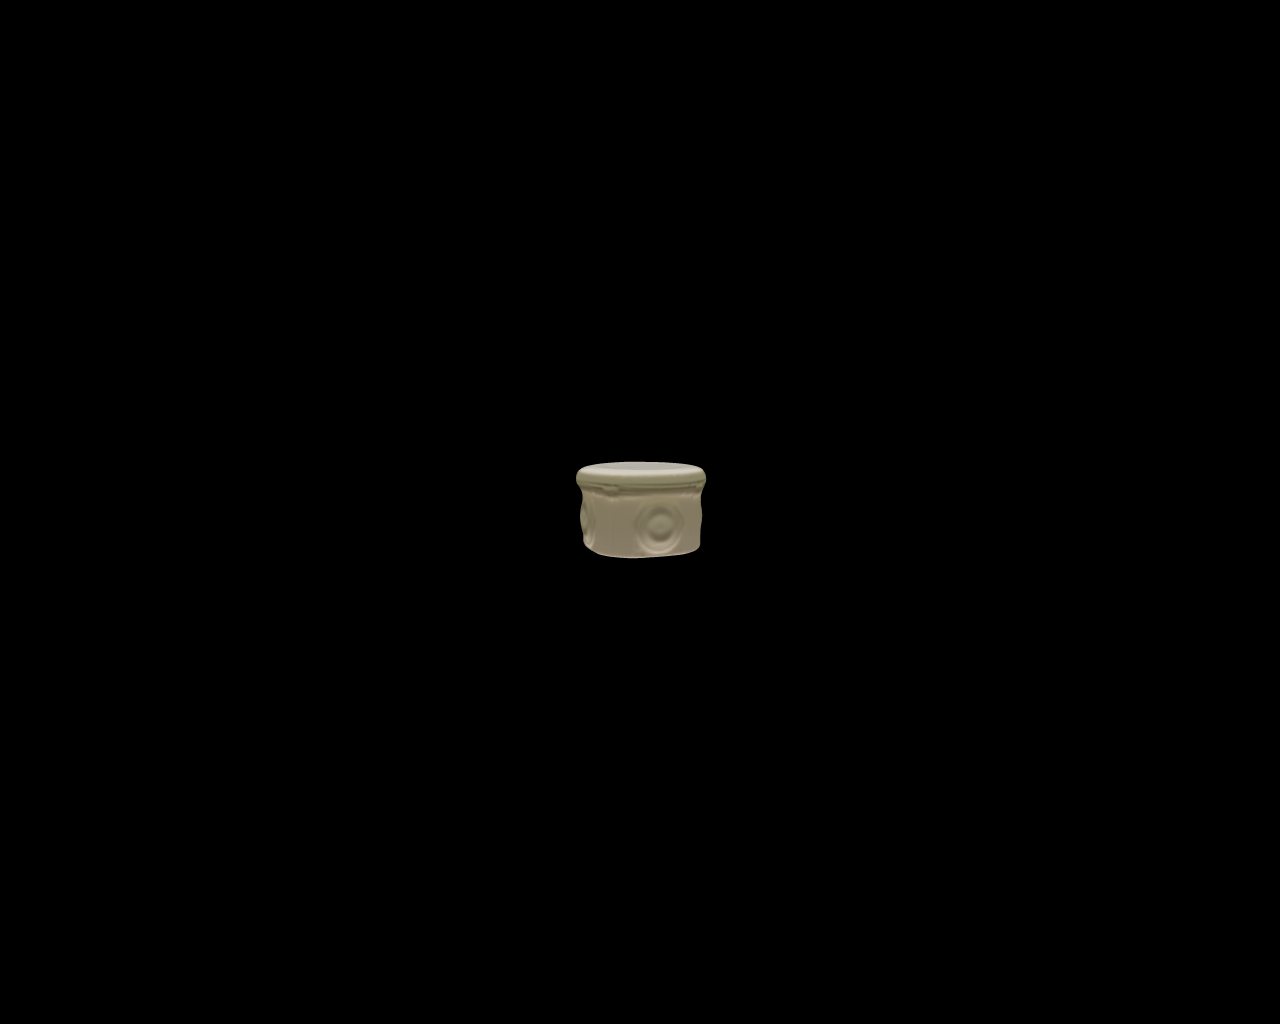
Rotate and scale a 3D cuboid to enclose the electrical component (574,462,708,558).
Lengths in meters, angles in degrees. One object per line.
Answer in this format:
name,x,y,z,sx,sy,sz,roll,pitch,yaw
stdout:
electrical component,0.001,-0.003,0.650,0.080,0.051,0.080,0,7,0
